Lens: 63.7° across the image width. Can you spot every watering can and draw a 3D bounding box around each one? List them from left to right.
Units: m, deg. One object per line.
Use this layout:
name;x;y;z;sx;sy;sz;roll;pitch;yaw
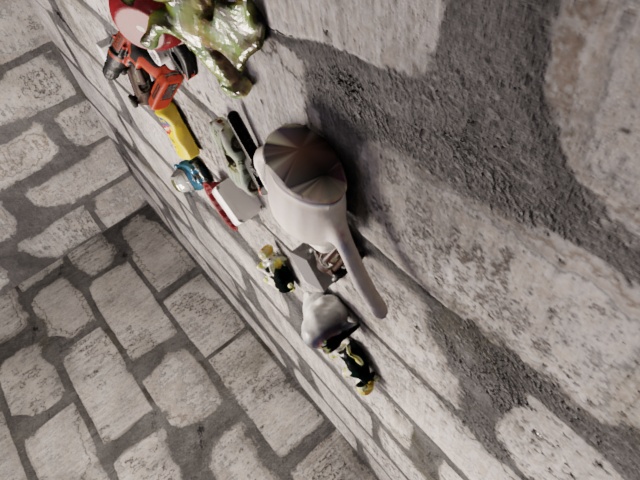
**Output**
watering can;0.002;-0.041;0.809;0.352;0.105;0.219;48;160;20

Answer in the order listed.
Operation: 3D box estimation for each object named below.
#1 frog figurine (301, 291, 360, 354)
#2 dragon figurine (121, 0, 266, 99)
frog figurine;-0.003;0.177;1.220;0.162;0.123;0.134;53;130;32
dragon figurine;-0.171;-0.355;0.741;0.244;0.124;0.402;29;157;15
